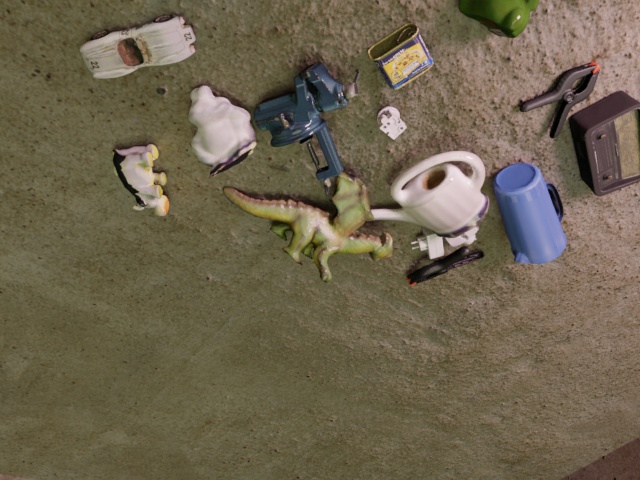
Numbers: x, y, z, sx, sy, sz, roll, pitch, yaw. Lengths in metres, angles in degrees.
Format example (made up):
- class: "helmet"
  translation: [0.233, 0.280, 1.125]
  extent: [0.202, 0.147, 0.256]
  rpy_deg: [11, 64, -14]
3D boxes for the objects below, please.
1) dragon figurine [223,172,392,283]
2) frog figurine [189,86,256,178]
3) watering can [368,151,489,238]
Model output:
- class: "dragon figurine"
  translation: [0.004, -0.059, 1.179]
  extent: [0.407, 0.124, 0.240]
  rpy_deg: [39, 107, -18]
- class: "frog figurine"
  translation: [-0.206, -0.223, 1.026]
  extent: [0.136, 0.124, 0.159]
  rpy_deg: [-33, 91, 28]
- class: "watering can"
  translation: [0.242, -0.081, 1.208]
  extent: [0.343, 0.106, 0.222]
  rpy_deg: [-33, 126, 33]
